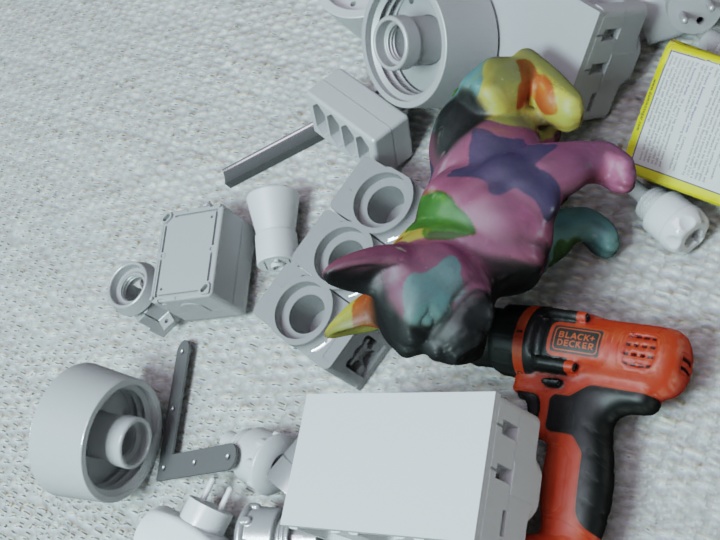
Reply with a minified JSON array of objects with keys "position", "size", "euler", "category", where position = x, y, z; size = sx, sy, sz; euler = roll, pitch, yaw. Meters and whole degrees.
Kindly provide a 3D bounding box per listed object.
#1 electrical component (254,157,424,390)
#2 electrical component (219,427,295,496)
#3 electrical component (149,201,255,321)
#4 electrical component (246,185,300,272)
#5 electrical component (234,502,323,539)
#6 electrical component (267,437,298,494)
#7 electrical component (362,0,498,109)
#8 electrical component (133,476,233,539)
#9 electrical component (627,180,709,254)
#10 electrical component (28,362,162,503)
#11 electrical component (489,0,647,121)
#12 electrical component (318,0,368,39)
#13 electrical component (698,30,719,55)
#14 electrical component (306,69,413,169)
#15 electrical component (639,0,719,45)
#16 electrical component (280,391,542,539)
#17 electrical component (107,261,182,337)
[{"position":[0.000,0.000,0.816],"size":[0.089,0.062,0.150],"euler":[35,88,36],"category":"electrical component"},{"position":[-0.080,0.139,0.812],"size":[0.062,0.048,0.048],"euler":[16,78,41],"category":"electrical component"},{"position":[-0.127,-0.010,0.893],"size":[0.062,0.061,0.096],"euler":[-7,66,27],"category":"electrical component"},{"position":[-0.069,-0.031,0.883],"size":[0.044,0.044,0.065],"euler":[-16,66,23],"category":"electrical component"},{"position":[-0.056,0.193,0.774],"size":[0.062,0.048,0.048],"euler":[-3,67,22],"category":"electrical component"},{"position":[-0.031,0.145,0.775],"size":[0.055,0.055,0.047],"euler":[33,84,36],"category":"electrical component"},{"position":[0.045,-0.174,0.815],"size":[0.108,0.060,0.108],"euler":[22,118,48],"category":"electrical component"},{"position":[-0.121,0.196,0.810],"size":[0.077,0.043,0.079],"euler":[20,79,35],"category":"electrical component"},{"position":[0.206,-0.040,0.732],"size":[0.035,0.035,0.061],"euler":[-44,52,6],"category":"electrical component"},{"position":[-0.200,0.131,0.848],"size":[0.060,0.108,0.108],"euler":[8,73,26],"category":"electrical component"},{"position":[0.131,-0.185,0.804],"size":[0.150,0.062,0.089],"euler":[44,133,36],"category":"electrical component"},{"position":[0.022,-0.244,0.912],"size":[0.108,0.060,0.108],"euler":[-12,64,25],"category":"electrical component"},{"position":[0.262,-0.144,0.741],"size":[0.043,0.043,0.062],"euler":[-46,53,5],"category":"electrical component"},{"position":[0.014,-0.129,0.873],"size":[0.076,0.047,0.083],"euler":[-39,58,-19],"category":"electrical component"},{"position":[0.235,-0.191,0.763],"size":[0.077,0.044,0.079],"euler":[-23,22,20],"category":"electrical component"},{"position":[0.033,0.128,0.678],"size":[0.150,0.062,0.089],"euler":[-6,64,39],"category":"electrical component"},{"position":[-0.181,0.022,0.913],"size":[0.048,0.055,0.066],"euler":[-43,55,7],"category":"electrical component"}]
